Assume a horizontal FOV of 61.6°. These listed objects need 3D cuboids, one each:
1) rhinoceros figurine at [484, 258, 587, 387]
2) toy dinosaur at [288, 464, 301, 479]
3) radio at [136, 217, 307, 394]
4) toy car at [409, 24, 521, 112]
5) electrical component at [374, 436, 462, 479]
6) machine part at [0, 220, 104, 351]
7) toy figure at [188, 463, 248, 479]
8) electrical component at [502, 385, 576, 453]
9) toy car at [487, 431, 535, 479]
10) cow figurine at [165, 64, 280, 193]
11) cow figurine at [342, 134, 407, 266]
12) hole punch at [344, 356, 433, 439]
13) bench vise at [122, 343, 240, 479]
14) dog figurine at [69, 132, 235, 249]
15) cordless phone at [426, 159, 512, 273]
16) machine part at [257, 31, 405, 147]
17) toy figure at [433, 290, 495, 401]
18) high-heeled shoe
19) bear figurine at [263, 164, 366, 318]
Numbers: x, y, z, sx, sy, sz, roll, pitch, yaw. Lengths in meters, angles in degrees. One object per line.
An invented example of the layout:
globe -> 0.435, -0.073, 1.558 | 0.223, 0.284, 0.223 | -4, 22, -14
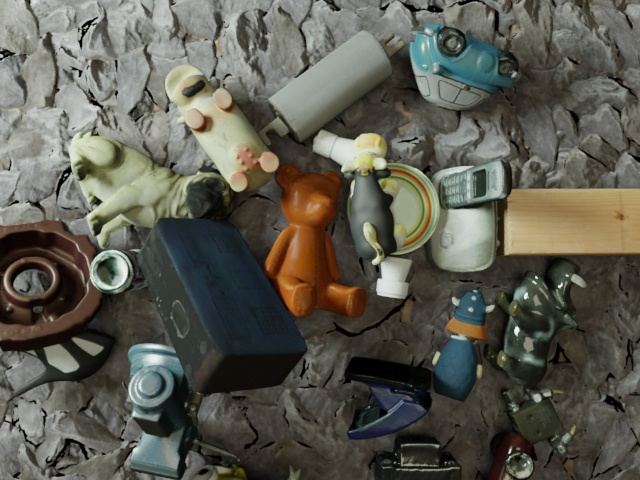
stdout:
rhinoceros figurine -> 0.308, 0.113, 0.757 | 0.112, 0.073, 0.190 | 22, 87, -1
toy dinosaur -> 0.095, 0.498, 0.668 | 0.105, 0.198, 0.471 | -33, 87, -3
radio -> -0.126, 0.072, 0.657 | 0.073, 0.131, 0.230 | -56, 53, 27
toy car -> 0.191, -0.235, 0.759 | 0.162, 0.109, 0.102 | 19, 110, -13
electrical component -> 0.135, 0.343, 0.748 | 0.115, 0.058, 0.134 | 0, 88, -5
machine part -> -0.371, 0.058, 0.695 | 0.179, 0.056, 0.179 | 12, 56, -18
toy figure -> -0.103, 0.353, 0.694 | 0.180, 0.082, 0.089 | 14, 74, 29
electrical component -> 0.315, 0.253, 0.766 | 0.078, 0.045, 0.102 | -19, 89, -5
toy car -> 0.243, 0.363, 0.736 | 0.053, 0.089, 0.202 | 20, 86, 2
cow figurine -> -0.133, -0.151, 0.719 | 0.085, 0.127, 0.195 | -38, 92, -4
cow figurine -> 0.066, -0.055, 0.712 | 0.068, 0.098, 0.167 | -7, 102, 19
hole punch -> 0.091, 0.213, 0.718 | 0.116, 0.142, 0.092 | 4, 86, 11
bench vise -> -0.174, 0.173, 0.698 | 0.129, 0.223, 0.240 | 3, 55, 13
dog figurine -> -0.228, -0.087, 0.736 | 0.191, 0.121, 0.172 | -18, 92, -18
cordless phone -> 0.207, -0.029, 0.703 | 0.089, 0.184, 0.146 | 1, 88, -7
machine part -> 0.014, -0.213, 0.753 | 0.243, 0.079, 0.079 | -37, 90, -2
toy figure -> 0.201, 0.146, 0.759 | 0.064, 0.058, 0.154 | 18, 82, -9
high-heeled shoe -> -0.398, 0.093, 0.723 | 0.145, 0.086, 0.248 | -34, 92, -11
bear figurine -> -0.004, -0.003, 0.724 | 0.120, 0.132, 0.195 | 10, 91, -34
